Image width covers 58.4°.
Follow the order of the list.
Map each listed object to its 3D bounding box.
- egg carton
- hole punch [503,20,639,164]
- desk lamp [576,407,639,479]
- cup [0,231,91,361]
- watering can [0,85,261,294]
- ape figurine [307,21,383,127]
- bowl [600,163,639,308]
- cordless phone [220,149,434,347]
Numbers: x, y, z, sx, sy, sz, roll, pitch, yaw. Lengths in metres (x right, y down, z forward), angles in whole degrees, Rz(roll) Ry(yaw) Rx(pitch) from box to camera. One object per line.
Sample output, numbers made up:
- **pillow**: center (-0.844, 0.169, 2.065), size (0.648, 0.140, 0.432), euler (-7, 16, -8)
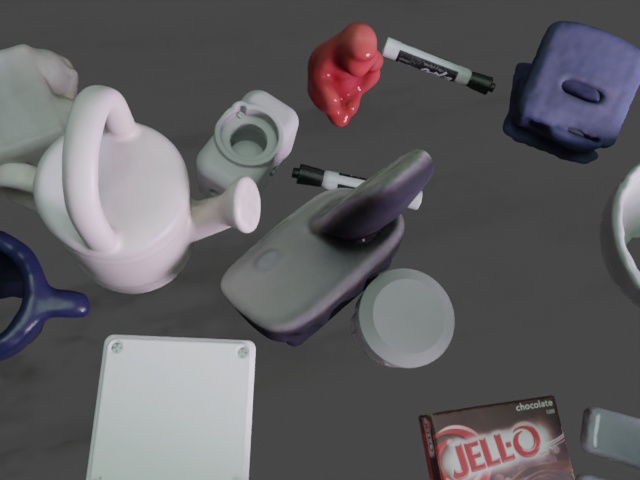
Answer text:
- **egg carton**: center (-0.258, -0.089, 0.456), size (0.150, 0.069, 0.107), euler (-26, 79, -17)
- **hole punch**: center (0.248, -0.141, 0.557), size (0.108, 0.091, 0.101), euler (19, 70, -4)
- **desk lamp**: center (0.331, 0.194, 0.404), size (0.203, 0.213, 0.118), euler (16, 71, -5)
- **cup**: center (-0.218, 0.048, 0.407), size (0.118, 0.095, 0.092), euler (5, 72, -9)
- **watering can**: center (-0.132, -0.033, 0.396), size (0.173, 0.194, 0.101), euler (-14, 76, -14)
- **ape figurine**: center (0.026, -0.160, 0.520), size (0.078, 0.092, 0.076), euler (-21, 78, -16)
- **bowl**: center (0.327, 0.008, 0.535), size (0.167, 0.074, 0.167), euler (3, 72, -10)
- **cordless phone**: center (0.004, 0.001, 0.416), size (0.094, 0.185, 0.148), euler (45, 71, 5)
